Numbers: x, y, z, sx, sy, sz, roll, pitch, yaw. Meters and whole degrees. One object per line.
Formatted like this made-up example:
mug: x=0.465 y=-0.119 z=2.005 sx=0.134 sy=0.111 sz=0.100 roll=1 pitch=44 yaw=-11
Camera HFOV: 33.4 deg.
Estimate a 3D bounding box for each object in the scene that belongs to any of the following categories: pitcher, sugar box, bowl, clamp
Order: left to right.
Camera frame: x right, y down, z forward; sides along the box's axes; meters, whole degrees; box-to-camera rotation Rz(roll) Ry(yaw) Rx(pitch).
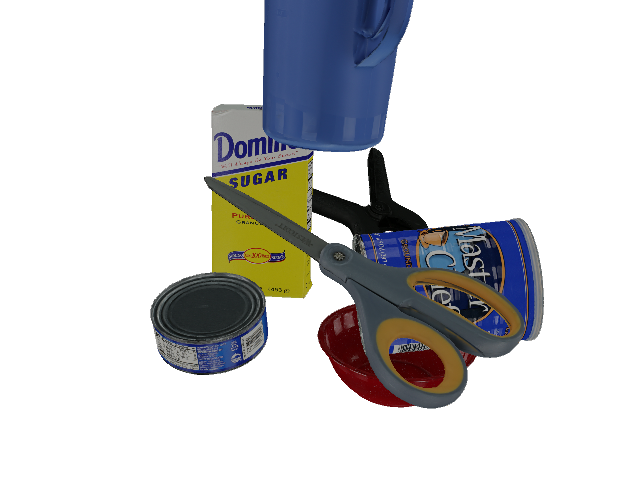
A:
sugar box: x=-0.054 y=-0.037 z=1.000 sx=0.093 sy=0.176 sz=0.048 roll=2 pitch=16 yaw=7
pitcher: x=0.017 y=-0.200 z=0.900 sx=0.145 sy=0.243 sz=0.149 roll=8 pitch=17 yaw=11
clamp: x=0.054 y=-0.027 z=1.265 sx=0.164 sy=0.036 sz=0.210 roll=-16 pitch=51 yaw=-29
bowl: x=0.077 y=0.122 z=1.086 sx=0.162 sy=0.055 sz=0.162 roll=2 pitch=25 yaw=-1

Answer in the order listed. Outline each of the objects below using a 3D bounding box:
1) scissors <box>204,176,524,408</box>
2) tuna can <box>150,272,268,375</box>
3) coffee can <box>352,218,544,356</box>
scissors: x=0.009 y=0.028 z=0.580 sx=0.202 sy=0.096 sz=0.016 roll=20 pitch=-40 yaw=10
tuna can: x=-0.082 y=0.062 z=0.798 sx=0.086 sy=0.034 sz=0.086 roll=-3 pitch=33 yaw=2
coffee can: x=0.102 y=0.039 z=0.886 sx=0.140 sy=0.103 sz=0.103 roll=-6 pitch=0 yaw=-4
